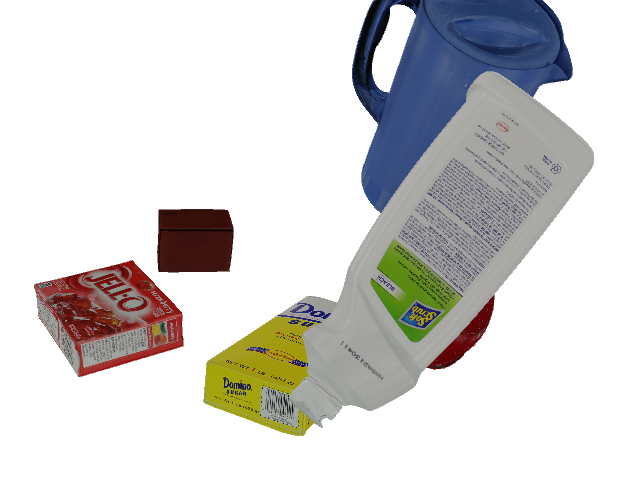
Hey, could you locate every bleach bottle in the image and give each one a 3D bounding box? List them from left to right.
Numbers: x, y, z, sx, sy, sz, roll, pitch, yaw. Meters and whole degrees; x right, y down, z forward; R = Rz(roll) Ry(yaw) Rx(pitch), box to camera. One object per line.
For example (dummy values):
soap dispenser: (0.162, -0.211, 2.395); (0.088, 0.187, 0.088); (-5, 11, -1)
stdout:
bleach bottle: (0.066, 0.013, 0.701); (0.102, 0.250, 0.068); (40, -10, 10)

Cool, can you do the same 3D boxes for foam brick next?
foam brick: (-0.134, 0.000, 1.138); (0.078, 0.051, 0.053); (0, 25, -10)

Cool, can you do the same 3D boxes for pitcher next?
pitcher: (0.112, -0.128, 1.012); (0.144, 0.149, 0.243); (-10, -34, -26)

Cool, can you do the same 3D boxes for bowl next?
bowl: (0.141, 0.060, 1.172); (0.161, 0.162, 0.055); (0, -8, -43)

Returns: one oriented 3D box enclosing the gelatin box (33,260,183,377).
gelatin box: (-0.142, 0.049, 0.710); (0.073, 0.030, 0.089); (-14, 30, -26)

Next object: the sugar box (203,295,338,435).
sugar box: (-0.013, 0.101, 0.910); (0.093, 0.048, 0.176); (16, 25, 23)
